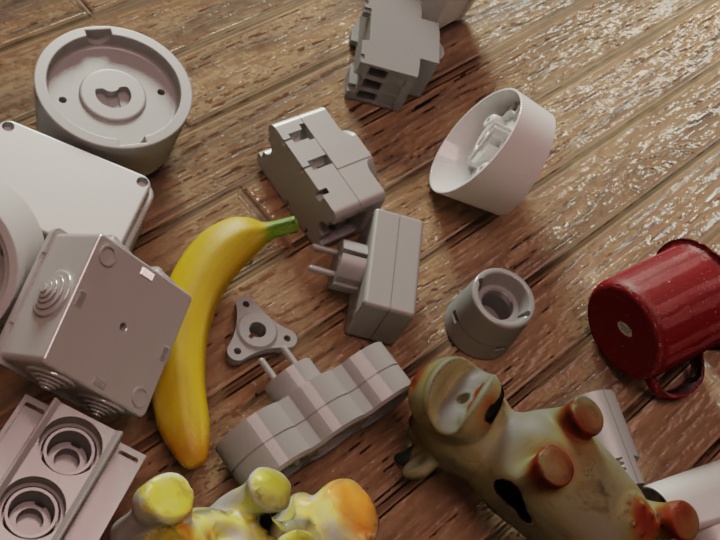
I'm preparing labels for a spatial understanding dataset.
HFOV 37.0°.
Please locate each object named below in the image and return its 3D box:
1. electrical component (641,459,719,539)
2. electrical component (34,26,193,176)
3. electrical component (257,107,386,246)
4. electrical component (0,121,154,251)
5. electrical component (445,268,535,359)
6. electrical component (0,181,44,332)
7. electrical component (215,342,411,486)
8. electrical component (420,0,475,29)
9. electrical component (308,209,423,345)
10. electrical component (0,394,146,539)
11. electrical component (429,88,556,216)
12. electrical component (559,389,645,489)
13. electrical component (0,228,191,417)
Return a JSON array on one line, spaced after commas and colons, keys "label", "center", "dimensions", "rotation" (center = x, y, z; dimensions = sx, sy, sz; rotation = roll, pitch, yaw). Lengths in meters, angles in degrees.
[{"label": "electrical component", "center": [0.244, 0.180, 0.759], "dimensions": [0.077, 0.043, 0.079], "rotation": [-11, 65, -27]}, {"label": "electrical component", "center": [-0.179, -0.113, 0.767], "dimensions": [0.108, 0.060, 0.108], "rotation": [10, 57, -15]}, {"label": "electrical component", "center": [-0.026, -0.071, 0.805], "dimensions": [0.056, 0.050, 0.089], "rotation": [-25, 71, -31]}, {"label": "electrical component", "center": [-0.203, -0.039, 0.714], "dimensions": [0.113, 0.057, 0.078], "rotation": [22, 55, -7]}, {"label": "electrical component", "center": [0.097, 0.031, 0.792], "dimensions": [0.055, 0.047, 0.055], "rotation": [10, 57, -15]}, {"label": "electrical component", "center": [-0.248, -0.005, 0.639], "dimensions": [0.108, 0.060, 0.108], "rotation": [0, 98, -3]}, {"label": "electrical component", "center": [-0.037, 0.083, 0.705], "dimensions": [0.138, 0.052, 0.073], "rotation": [-28, 73, -32]}, {"label": "electrical component", "center": [0.054, -0.274, 0.945], "dimensions": [0.057, 0.078, 0.113], "rotation": [-35, 77, -31]}, {"label": "electrical component", "center": [0.000, 0.000, 0.774], "dimensions": [0.076, 0.047, 0.083], "rotation": [15, 56, -11]}, {"label": "electrical component", "center": [-0.186, 0.142, 0.605], "dimensions": [0.079, 0.063, 0.121], "rotation": [28, 54, -3]}, {"label": "electrical component", "center": [0.106, -0.093, 0.844], "dimensions": [0.064, 0.099, 0.099], "rotation": [25, 54, -13]}, {"label": "electrical component", "center": [0.174, 0.130, 0.762], "dimensions": [0.043, 0.043, 0.081], "rotation": [-4, 61, -23]}, {"label": "electrical component", "center": [-0.157, 0.033, 0.646], "dimensions": [0.100, 0.048, 0.099], "rotation": [41, 60, -44]}]
